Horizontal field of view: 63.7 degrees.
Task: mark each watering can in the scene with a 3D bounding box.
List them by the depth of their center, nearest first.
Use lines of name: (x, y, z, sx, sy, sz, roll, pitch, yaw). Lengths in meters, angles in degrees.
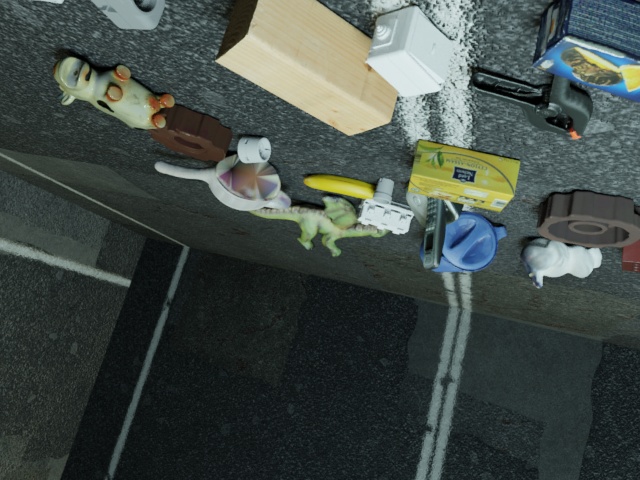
watering can: (-0.227, -0.143, 1.241, 0.347, 0.105, 0.222, 17, 167, -14)

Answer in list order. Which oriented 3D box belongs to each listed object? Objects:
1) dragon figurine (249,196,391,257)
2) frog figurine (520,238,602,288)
dragon figurine: (0.004, -0.070, 1.394, 0.409, 0.125, 0.239, 18, 151, -20)
frog figurine: (0.550, 0.039, 1.179, 0.158, 0.125, 0.135, -29, 139, 18)
